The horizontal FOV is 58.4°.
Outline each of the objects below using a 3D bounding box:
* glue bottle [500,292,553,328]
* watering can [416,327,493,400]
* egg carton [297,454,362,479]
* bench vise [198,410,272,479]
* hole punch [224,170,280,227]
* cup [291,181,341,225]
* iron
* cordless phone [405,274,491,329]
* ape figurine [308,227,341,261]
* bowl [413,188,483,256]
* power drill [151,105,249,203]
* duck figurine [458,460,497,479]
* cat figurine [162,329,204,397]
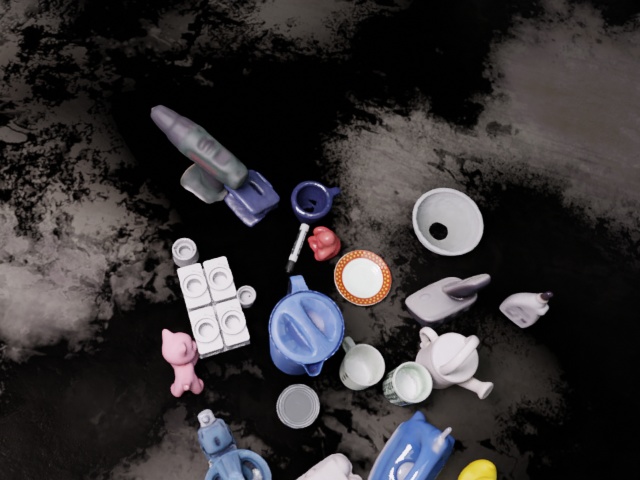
[{"bbox_3d":[0.457,0.141,1.239,0.078,0.173,0.037,42,70,8],"label":"glue bottle"},{"bbox_3d":[0.275,0.245,1.161,0.173,0.194,0.101,27,68,2],"label":"watering can"},{"bbox_3d":[0.009,0.488,1.097,0.150,0.069,0.107,-33,78,-18],"label":"egg carton"},{"bbox_3d":[-0.171,0.409,1.018,0.207,0.219,0.122,42,69,8],"label":"bench vise"},{"bbox_3d":[-0.152,-0.104,1.282,0.101,0.091,0.108,-41,80,-20],"label":"hole punch"},{"bbox_3d":[-0.012,-0.080,1.293,0.118,0.095,0.091,-23,74,-16],"label":"cup"},{"bbox_3d":[0.167,0.458,1.093,0.118,0.141,0.259,37,69,6],"label":"iron"},{"bbox_3d":[0.273,0.118,1.213,0.148,0.185,0.094,-26,75,-17],"label":"cordless phone"},{"bbox_3d":[0.012,0.005,1.266,0.076,0.092,0.078,17,68,-2],"label":"ape figurine"},{"bbox_3d":[0.288,-0.032,1.332,0.167,0.074,0.167,3,69,-7],"label":"bowl"},{"bbox_3d":[-0.257,-0.169,1.228,0.229,0.208,0.076,33,68,5],"label":"power drill"},{"bbox_3d":[0.322,0.488,1.135,0.077,0.086,0.105,35,69,5],"label":"duck figurine"},{"bbox_3d":[-0.271,0.238,1.122,0.067,0.117,0.128,-11,72,-12],"label":"cat figurine"}]
